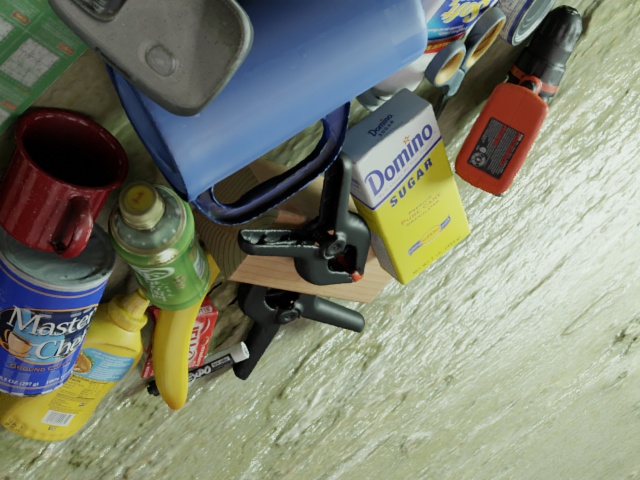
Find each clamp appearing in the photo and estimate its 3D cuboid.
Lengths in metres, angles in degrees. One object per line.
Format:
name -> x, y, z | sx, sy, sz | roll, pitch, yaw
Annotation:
clamp -> -0.006, 0.001, 0.962 | 0.120, 0.039, 0.171 | -32, 144, -5
clamp -> -0.047, 0.079, 1.184 | 0.164, 0.036, 0.210 | -27, 143, 0

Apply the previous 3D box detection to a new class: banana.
banana -> -0.132, 0.081, 1.074 | 0.069, 0.037, 0.198 | 18, 100, -33

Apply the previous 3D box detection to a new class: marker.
marker -> -0.137, 0.145, 1.185 | 0.121, 0.020, 0.020 | -24, 146, 8

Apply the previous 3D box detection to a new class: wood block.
wood block -> -0.013, -0.007, 1.063 | 0.205, 0.091, 0.090 | 12, 124, -47

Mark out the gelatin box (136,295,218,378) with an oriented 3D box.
gelatin box -> -0.153, 0.104, 1.133 | 0.073, 0.030, 0.089 | -9, 138, -32

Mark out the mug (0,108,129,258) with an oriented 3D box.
mug -> -0.207, -0.036, 0.852 | 0.093, 0.117, 0.082 | 2, 137, -39

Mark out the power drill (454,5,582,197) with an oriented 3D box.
power drill -> 0.195, -0.132, 1.035 | 0.185, 0.057, 0.187 | -67, 171, 25

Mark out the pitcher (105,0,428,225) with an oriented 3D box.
pitcher -> -0.035, -0.133, 0.858 | 0.242, 0.145, 0.149 | -29, 155, -12

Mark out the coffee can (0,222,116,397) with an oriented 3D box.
coffee can -> -0.247, 0.053, 0.934 | 0.102, 0.103, 0.140 | -3, 135, -37

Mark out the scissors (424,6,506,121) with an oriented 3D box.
scissors -> 0.113, -0.143, 1.007 | 0.096, 0.016, 0.202 | -33, 166, -33

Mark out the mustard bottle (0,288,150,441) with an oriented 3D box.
mustard bottle -> -0.233, 0.119, 1.063 | 0.192, 0.058, 0.096 | -47, 139, 18

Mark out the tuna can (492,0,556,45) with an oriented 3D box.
tuna can -> 0.191, -0.224, 0.988 | 0.086, 0.034, 0.086 | -47, 166, -15

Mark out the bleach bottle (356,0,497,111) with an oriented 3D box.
bleach bottle -> 0.114, -0.216, 0.942 | 0.102, 0.068, 0.251 | -4, 140, -47

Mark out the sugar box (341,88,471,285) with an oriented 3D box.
sugar box -> 0.080, -0.046, 1.002 | 0.093, 0.048, 0.176 | -38, 138, -12
